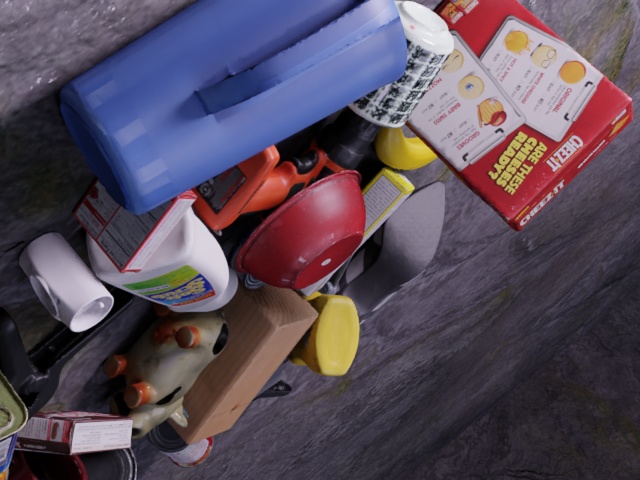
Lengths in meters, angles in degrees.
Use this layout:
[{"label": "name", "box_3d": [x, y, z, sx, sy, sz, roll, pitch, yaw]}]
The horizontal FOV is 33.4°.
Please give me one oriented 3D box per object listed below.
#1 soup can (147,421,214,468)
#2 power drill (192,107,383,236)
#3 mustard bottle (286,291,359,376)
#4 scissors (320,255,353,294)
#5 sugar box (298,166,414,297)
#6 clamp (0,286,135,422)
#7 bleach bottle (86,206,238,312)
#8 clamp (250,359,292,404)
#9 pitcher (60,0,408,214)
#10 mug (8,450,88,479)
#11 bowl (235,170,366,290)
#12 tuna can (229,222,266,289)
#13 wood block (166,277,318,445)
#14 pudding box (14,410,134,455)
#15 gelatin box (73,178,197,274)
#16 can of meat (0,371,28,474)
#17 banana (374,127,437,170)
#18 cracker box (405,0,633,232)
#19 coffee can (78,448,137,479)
[{"label": "soup can", "box_3d": [-0.183, 0.257, 1.402, 0.068, 0.068, 0.102, -39, 158, -9]}, {"label": "power drill", "box_3d": [-0.029, -0.073, 1.043, 0.185, 0.057, 0.187, -50, 158, 24]}, {"label": "mustard bottle", "box_3d": [-0.014, 0.112, 1.347, 0.058, 0.096, 0.192, 4, 180, -22]}, {"label": "scissors", "box_3d": [0.013, 0.085, 1.408, 0.016, 0.096, 0.202, 16, 126, -35]}, {"label": "sugar box", "box_3d": [0.036, -0.012, 1.283, 0.176, 0.048, 0.093, -45, 176, 12]}, {"label": "clamp", "box_3d": [-0.280, 0.123, 1.004, 0.210, 0.036, 0.164, -51, 158, 20]}, {"label": "bleach bottle", "box_3d": [-0.130, 0.026, 1.029, 0.102, 0.068, 0.250, -16, 163, 9]}, {"label": "clamp", "box_3d": [-0.096, 0.209, 1.502, 0.171, 0.039, 0.120, -27, 140, -24]}, {"label": "pitcher", "box_3d": [-0.061, -0.122, 0.786, 0.242, 0.145, 0.149, -33, 153, -16]}, {"label": "mug", "box_3d": [-0.321, 0.261, 1.148, 0.081, 0.093, 0.117, -43, 129, 14]}, {"label": "bowl", "box_3d": [-0.007, 0.001, 1.093, 0.162, 0.055, 0.162, -34, 164, -12]}, {"label": "tuna can", "box_3d": [-0.060, 0.013, 1.195, 0.086, 0.034, 0.086, -36, 158, -17]}, {"label": "wood block", "box_3d": [-0.107, 0.137, 1.275, 0.206, 0.090, 0.090, -53, 158, 25]}, {"label": "pudding box", "box_3d": [-0.262, 0.200, 1.115, 0.113, 0.090, 0.039, 13, 79, -67]}, {"label": "gelatin box", "box_3d": [-0.155, -0.028, 0.885, 0.089, 0.073, 0.030, -51, 159, 20]}, {"label": "can of meat", "box_3d": [-0.305, 0.152, 0.928, 0.057, 0.102, 0.084, -25, 155, -39]}, {"label": "banana", "box_3d": [0.103, -0.112, 1.242, 0.070, 0.037, 0.197, -45, 160, 11]}, {"label": "cracker box", "box_3d": [0.177, -0.140, 1.068, 0.164, 0.214, 0.072, -45, 159, 6]}, {"label": "coffee can", "box_3d": [-0.271, 0.303, 1.283, 0.102, 0.103, 0.140, -32, 157, -26]}]
